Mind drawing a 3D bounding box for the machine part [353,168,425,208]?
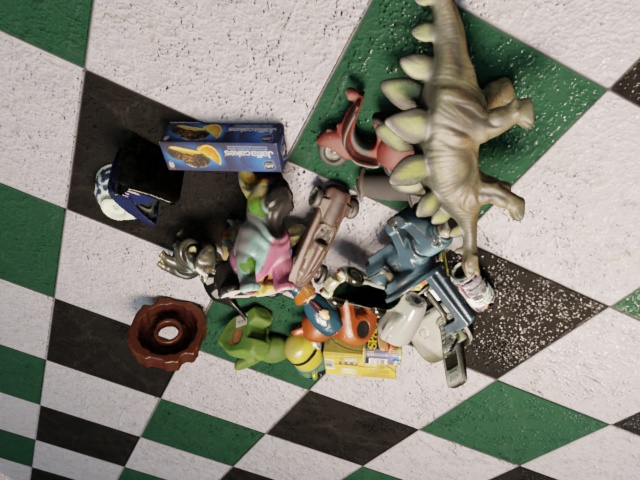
[{"bbox_3d":[0.126,-0.094,0.891,0.139,0.084,0.039,-1,160,24],"label":"machine part"}]

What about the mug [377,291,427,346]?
[{"bbox_3d":[0.169,0.161,1.121,0.081,0.109,0.107,44,128,26],"label":"mug"}]

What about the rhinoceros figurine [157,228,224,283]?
[{"bbox_3d":[-0.253,0.040,1.054,0.112,0.073,0.190,43,154,-12],"label":"rhinoceros figurine"}]

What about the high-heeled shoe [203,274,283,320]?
[{"bbox_3d":[-0.134,0.065,1.126,0.249,0.086,0.145,-38,88,19],"label":"high-heeled shoe"}]

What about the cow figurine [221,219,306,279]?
[{"bbox_3d":[-0.105,0.013,1.034,0.195,0.085,0.127,-8,137,21],"label":"cow figurine"}]

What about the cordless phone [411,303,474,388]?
[{"bbox_3d":[0.255,0.234,1.113,0.088,0.184,0.146,27,134,-21],"label":"cordless phone"}]

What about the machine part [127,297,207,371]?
[{"bbox_3d":[-0.349,0.216,1.234,0.179,0.179,0.056,12,138,-1],"label":"machine part"}]

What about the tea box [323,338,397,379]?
[{"bbox_3d":[0.097,0.269,1.265,0.170,0.068,0.098,3,136,8],"label":"tea box"}]

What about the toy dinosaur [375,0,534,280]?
[{"bbox_3d":[0.181,-0.160,0.737,0.199,0.105,0.470,-9,109,-2],"label":"toy dinosaur"}]

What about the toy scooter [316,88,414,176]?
[{"bbox_3d":[0.085,-0.165,0.822,0.184,0.075,0.135,10,135,8],"label":"toy scooter"}]

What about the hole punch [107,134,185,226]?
[{"bbox_3d":[-0.309,-0.100,0.934,0.115,0.142,0.092,23,140,-29],"label":"hole punch"}]

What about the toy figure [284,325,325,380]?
[{"bbox_3d":[-0.031,0.279,1.280,0.082,0.089,0.180,20,147,23],"label":"toy figure"}]

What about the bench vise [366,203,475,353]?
[{"bbox_3d":[0.189,0.063,0.913,0.223,0.129,0.240,-38,84,40],"label":"bench vise"}]

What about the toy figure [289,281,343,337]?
[{"bbox_3d":[-0.019,0.117,1.032,0.064,0.058,0.154,-27,106,45],"label":"toy figure"}]

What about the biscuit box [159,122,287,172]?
[{"bbox_3d":[-0.157,-0.154,0.891,0.203,0.059,0.062,2,136,10],"label":"biscuit box"}]

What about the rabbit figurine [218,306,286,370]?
[{"bbox_3d":[-0.146,0.256,1.272,0.159,0.121,0.170,-29,138,26],"label":"rabbit figurine"}]

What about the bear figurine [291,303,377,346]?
[{"bbox_3d":[0.030,0.161,1.157,0.120,0.131,0.196,-1,-179,-37],"label":"bear figurine"}]

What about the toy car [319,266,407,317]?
[{"bbox_3d":[0.086,0.097,1.028,0.201,0.056,0.073,18,122,-38],"label":"toy car"}]

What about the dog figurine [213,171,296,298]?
[{"bbox_3d":[-0.110,-0.013,0.926,0.108,0.219,0.192,5,167,-35],"label":"dog figurine"}]

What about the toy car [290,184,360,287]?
[{"bbox_3d":[-0.002,-0.003,0.957,0.089,0.053,0.202,19,103,-29],"label":"toy car"}]
